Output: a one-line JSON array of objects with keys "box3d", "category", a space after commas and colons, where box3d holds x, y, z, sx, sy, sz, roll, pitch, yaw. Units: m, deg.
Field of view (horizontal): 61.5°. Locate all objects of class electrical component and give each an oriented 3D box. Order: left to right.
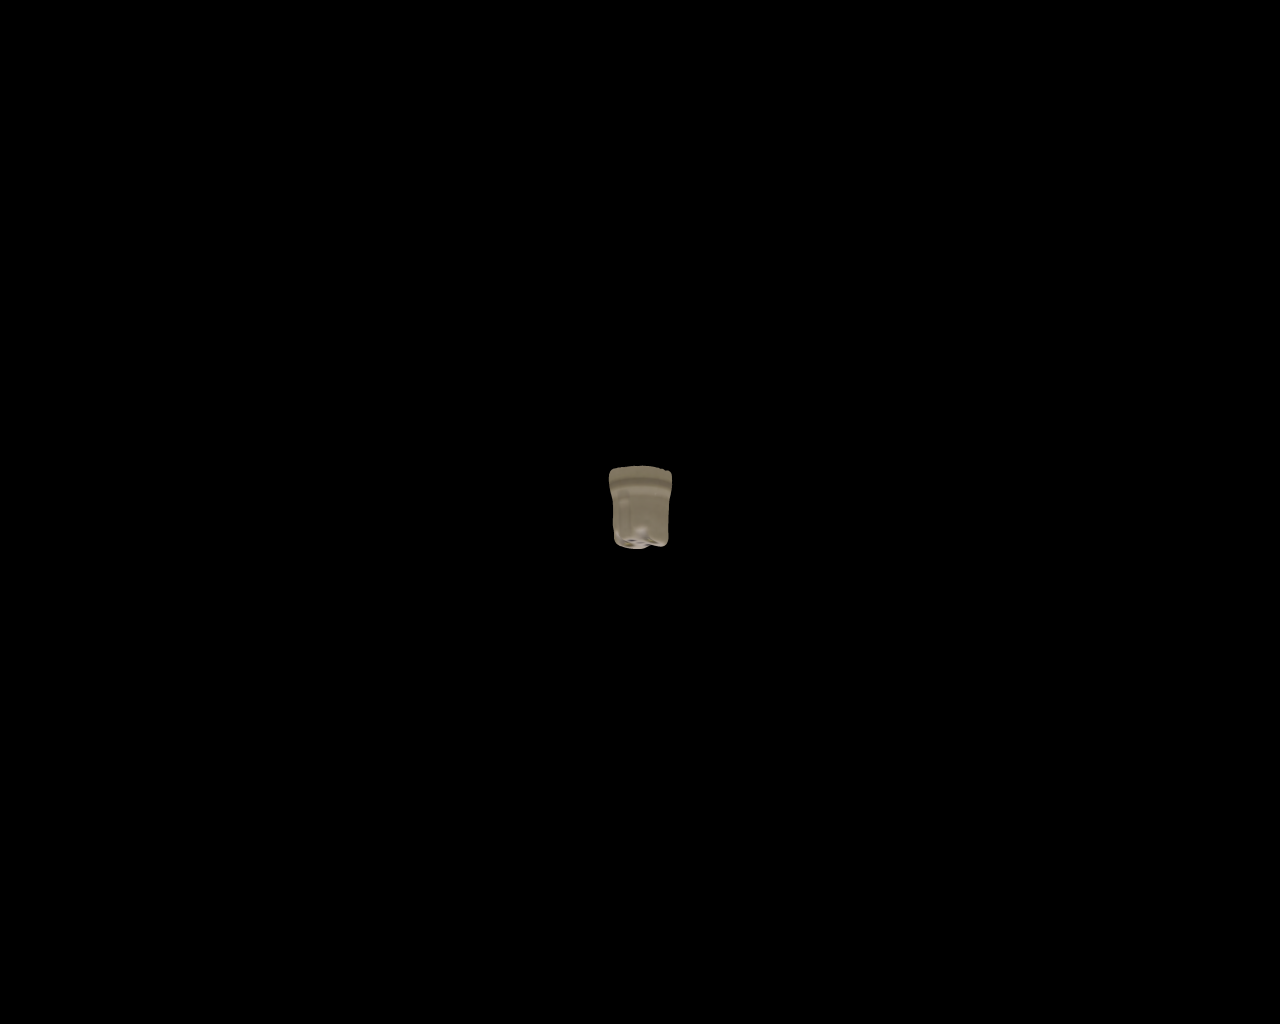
[{"box3d": [0.001, -0.003, 0.650, 0.040, 0.046, 0.040, 0, -11, 0], "category": "electrical component"}]
